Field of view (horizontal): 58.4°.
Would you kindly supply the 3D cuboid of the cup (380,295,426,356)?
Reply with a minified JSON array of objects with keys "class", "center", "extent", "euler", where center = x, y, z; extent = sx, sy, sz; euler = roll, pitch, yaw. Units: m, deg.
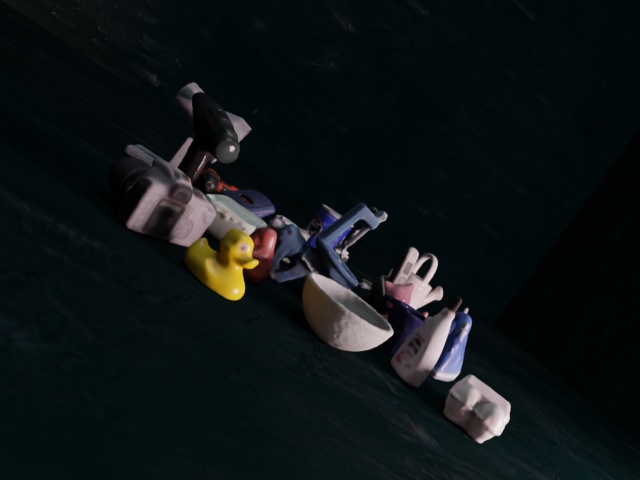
[{"class":"cup","center":[0.150,0.172,1.118],"extent":[0.117,0.095,0.092],"euler":[37,7,21]}]

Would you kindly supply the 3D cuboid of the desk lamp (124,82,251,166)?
[{"class":"desk lamp","center":[-0.289,-0.229,1.286],"extent":[0.203,0.213,0.118],"euler":[34,6,-8]}]

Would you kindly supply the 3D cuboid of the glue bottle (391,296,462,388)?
[{"class":"glue bottle","center":[0.194,0.170,1.003],"extent":[0.037,0.173,0.078],"euler":[32,7,-26]}]

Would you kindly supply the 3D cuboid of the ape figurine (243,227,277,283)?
[{"class":"ape figurine","center":[-0.105,0.019,0.953],"extent":[0.076,0.092,0.078],"euler":[36,7,15]}]

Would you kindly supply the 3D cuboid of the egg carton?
[{"class":"egg carton","center":[0.270,0.289,0.984],"extent":[0.107,0.069,0.151],"euler":[37,7,19]}]

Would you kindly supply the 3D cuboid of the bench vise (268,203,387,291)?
[{"class":"bench vise","center":[0.013,0.008,1.063],"extent":[0.208,0.219,0.121],"euler":[32,7,-25]}]

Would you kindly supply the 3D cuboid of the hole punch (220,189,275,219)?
[{"class":"hole punch","center":[-0.170,-0.072,1.290],"extent":[0.108,0.091,0.101],"euler":[39,8,35]}]

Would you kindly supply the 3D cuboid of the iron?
[{"class":"iron","center":[0.294,0.222,1.273],"extent":[0.118,0.141,0.259],"euler":[36,6,8]}]

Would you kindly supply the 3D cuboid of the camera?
[{"class":"camera","center":[-0.245,-0.073,0.869],"extent":[0.136,0.101,0.144],"euler":[39,7,32]}]

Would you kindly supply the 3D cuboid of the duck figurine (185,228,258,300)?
[{"class":"duck figurine","center":[-0.133,0.023,0.809],"extent":[0.104,0.086,0.078],"euler":[37,7,19]}]

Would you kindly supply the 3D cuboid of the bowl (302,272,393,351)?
[{"class":"bowl","center":[0.031,0.128,0.923],"extent":[0.167,0.074,0.167],"euler":[34,6,-4]}]

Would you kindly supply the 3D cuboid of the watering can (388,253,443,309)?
[{"class":"watering can","center":[0.273,0.126,1.637],"extent":[0.174,0.194,0.100],"euler":[29,9,-43]}]

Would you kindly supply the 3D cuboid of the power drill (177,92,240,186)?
[{"class":"power drill","center":[-0.254,-0.185,1.162],"extent":[0.076,0.208,0.228],"euler":[28,9,-45]}]

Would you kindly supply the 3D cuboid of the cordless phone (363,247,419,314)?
[{"class":"cordless phone","center":[0.212,0.112,1.469],"extent":[0.094,0.185,0.148],"euler":[39,8,33]}]

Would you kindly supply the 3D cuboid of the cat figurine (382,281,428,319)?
[{"class":"cat figurine","center":[0.192,0.156,1.341],"extent":[0.127,0.117,0.067],"euler":[37,7,21]}]
